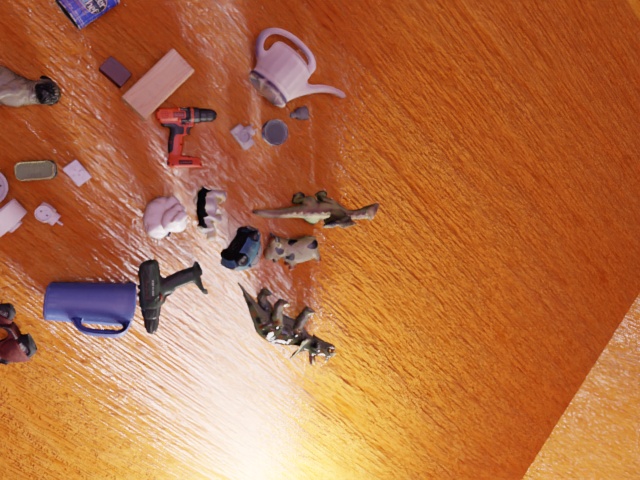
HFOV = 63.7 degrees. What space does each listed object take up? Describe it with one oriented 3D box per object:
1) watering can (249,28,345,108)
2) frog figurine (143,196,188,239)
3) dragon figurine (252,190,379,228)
[{"bbox_3d":[-0.086,-0.527,1.689,0.344,0.104,0.226,41,81,-21],"label":"watering can"},{"bbox_3d":[-0.463,-0.065,1.539,0.121,0.160,0.138,41,80,-21],"label":"frog figurine"},{"bbox_3d":[0.005,-0.086,1.701,0.412,0.244,0.121,-9,105,-24],"label":"dragon figurine"}]
